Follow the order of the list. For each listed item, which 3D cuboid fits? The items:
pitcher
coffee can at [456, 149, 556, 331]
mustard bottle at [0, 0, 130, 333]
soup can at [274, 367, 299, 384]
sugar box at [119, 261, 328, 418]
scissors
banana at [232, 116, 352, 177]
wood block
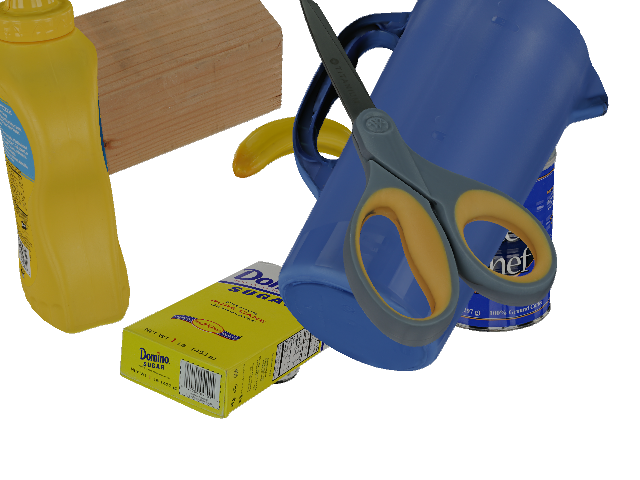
[{"bbox_3d":[0.063,-0.046,0.690,0.145,0.242,0.149,43,-28,-25],"label":"pitcher"},{"bbox_3d":[0.142,-0.009,0.889,0.103,0.140,0.103,-3,23,1],"label":"coffee can"},{"bbox_3d":[-0.144,-0.052,0.573,0.058,0.192,0.096,-14,32,-20],"label":"mustard bottle"},{"bbox_3d":[-0.056,0.106,1.235,0.068,0.102,0.068,1,25,-1],"label":"soup can"},{"bbox_3d":[-0.058,0.068,0.804,0.093,0.048,0.175,19,27,25],"label":"sugar box"},{"bbox_3d":[0.044,-0.040,0.467,0.096,0.202,0.016,3,-40,-10],"label":"scissors"},{"bbox_3d":[-0.023,-0.100,1.112,0.197,0.037,0.070,-7,49,-42],"label":"banana"},{"bbox_3d":[-0.140,-0.125,0.832,0.205,0.090,0.091,-24,-33,-20],"label":"wood block"}]
